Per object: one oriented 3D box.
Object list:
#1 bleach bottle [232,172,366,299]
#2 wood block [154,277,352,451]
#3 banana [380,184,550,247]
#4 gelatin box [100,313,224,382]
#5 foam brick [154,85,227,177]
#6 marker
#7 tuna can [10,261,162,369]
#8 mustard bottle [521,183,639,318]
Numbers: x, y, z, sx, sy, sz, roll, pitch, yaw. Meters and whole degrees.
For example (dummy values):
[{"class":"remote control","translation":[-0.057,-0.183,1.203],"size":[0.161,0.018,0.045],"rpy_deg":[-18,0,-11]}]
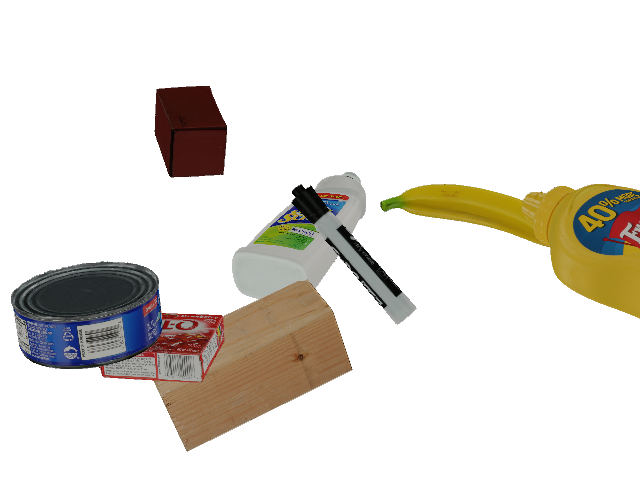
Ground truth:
[{"class":"bleach bottle","translation":[-0.013,-0.017,1.340],"size":[0.103,0.068,0.250],"rpy_deg":[9,34,20]},{"class":"wood block","translation":[-0.082,0.137,1.199],"size":[0.206,0.091,0.090],"rpy_deg":[-25,30,-11]},{"class":"banana","translation":[0.166,-0.027,1.115],"size":[0.198,0.037,0.069],"rpy_deg":[11,38,23]},{"class":"gelatin box","translation":[-0.132,0.087,0.893],"size":[0.089,0.030,0.073],"rpy_deg":[2,22,10]},{"class":"foam brick","translation":[-0.120,-0.101,0.982],"size":[0.053,0.051,0.078],"rpy_deg":[-5,37,-17]},{"class":"marker","translation":[0.022,0.008,0.758],"size":[0.020,0.121,0.020],"rpy_deg":[-40,-4,-3]},{"class":"tuna can","translation":[-0.137,0.043,0.630],"size":[0.086,0.034,0.086],"rpy_deg":[-3,20,1]},{"class":"mustard bottle","translation":[0.202,0.009,0.661],"size":[0.096,0.058,0.192],"rpy_deg":[-28,37,-29]}]
